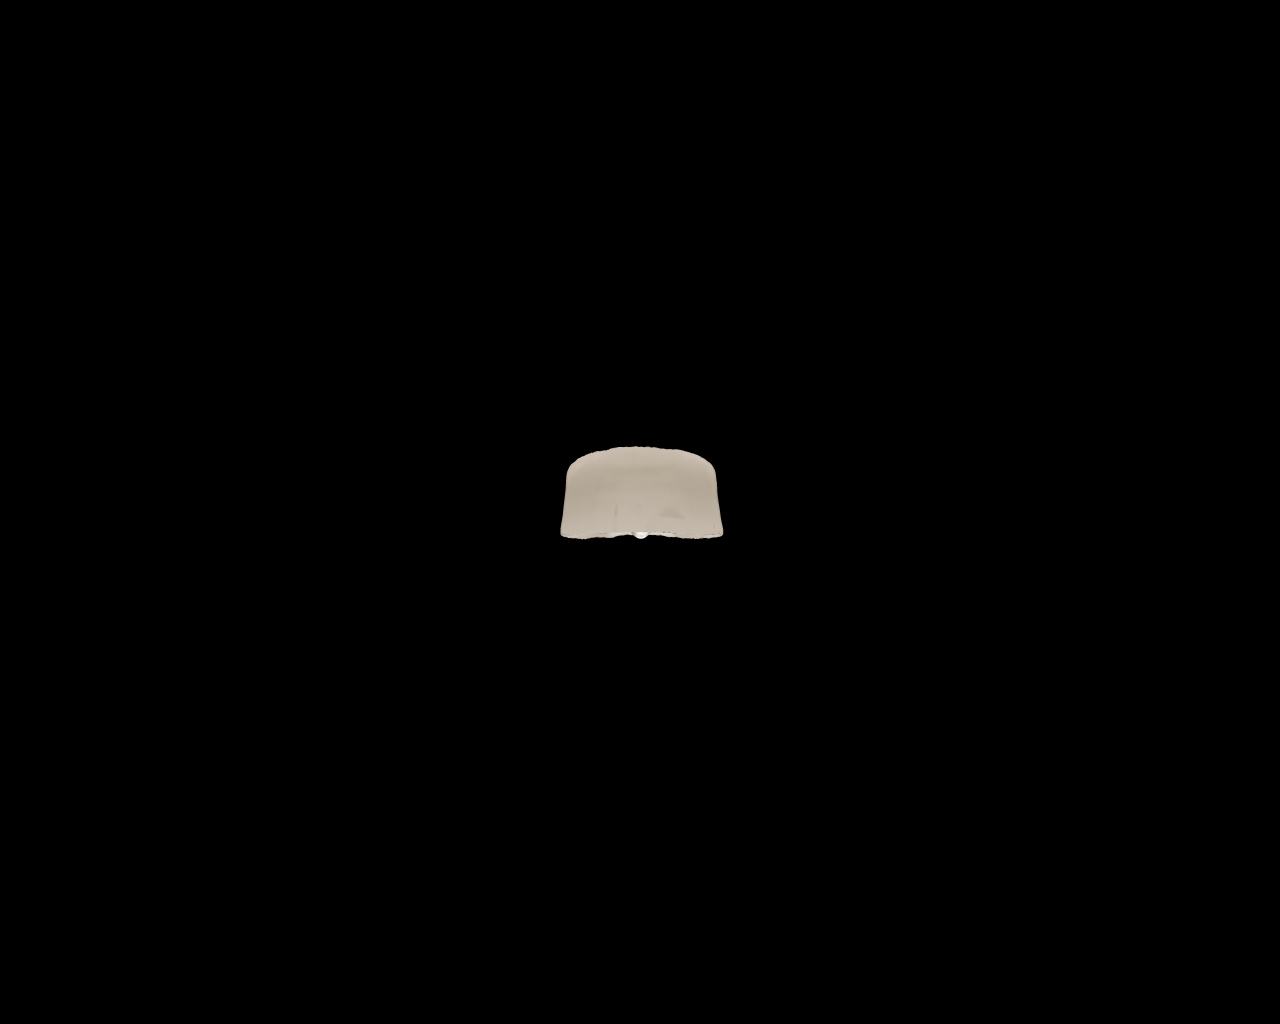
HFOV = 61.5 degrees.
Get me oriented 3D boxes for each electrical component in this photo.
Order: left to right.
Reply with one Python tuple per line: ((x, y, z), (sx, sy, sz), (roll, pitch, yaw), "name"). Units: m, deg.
((0.001, -0.003, 0.650), (0.099, 0.064, 0.099), (0, -16, 0), "electrical component")
